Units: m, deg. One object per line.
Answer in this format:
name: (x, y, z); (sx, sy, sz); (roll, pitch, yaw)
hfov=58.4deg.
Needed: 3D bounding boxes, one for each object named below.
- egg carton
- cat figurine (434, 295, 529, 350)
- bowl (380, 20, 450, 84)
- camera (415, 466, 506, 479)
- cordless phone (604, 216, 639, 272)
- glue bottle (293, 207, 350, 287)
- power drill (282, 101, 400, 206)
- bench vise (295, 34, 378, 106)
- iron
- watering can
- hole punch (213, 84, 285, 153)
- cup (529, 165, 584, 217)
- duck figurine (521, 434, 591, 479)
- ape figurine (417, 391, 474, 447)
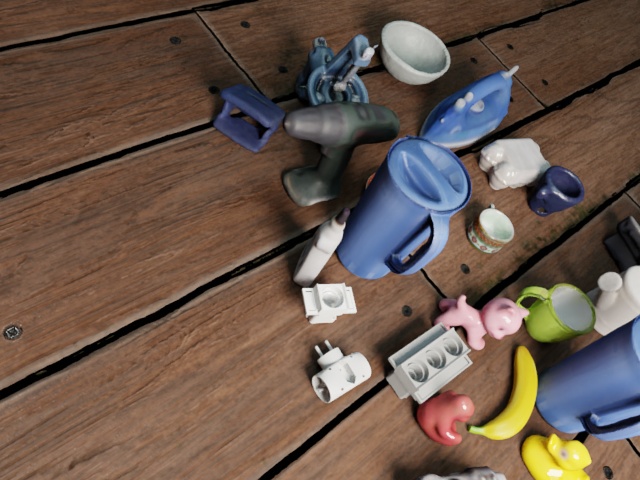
egg carton: (0.410, -0.160, 1.205); (0.151, 0.069, 0.107); (-9, 63, -28)
cat figurine: (0.269, 0.123, 0.934); (0.128, 0.117, 0.067); (24, 53, -8)
bowl: (0.197, -0.399, 1.260); (0.168, 0.074, 0.167); (11, 56, -17)
camera: (0.194, 0.377, 0.751); (0.143, 0.100, 0.136); (3, 59, -22)
cordless phone: (0.688, -0.002, 1.153); (0.094, 0.185, 0.147); (-13, 65, -29)
glue bottle: (0.008, 0.003, 0.862); (0.037, 0.173, 0.078); (27, 53, -5)
power drill: (0.015, -0.146, 0.937); (0.230, 0.208, 0.075); (-18, 68, -31)
bench vise: (0.020, -0.302, 1.031); (0.122, 0.219, 0.207); (-21, 69, -32)
iron: (0.315, -0.282, 1.196); (0.259, 0.141, 0.118); (-33, 76, -35)
watering can: (0.577, 0.098, 1.035); (0.173, 0.194, 0.101); (-10, 64, -28)
hole punch: (-0.121, -0.229, 1.004); (0.108, 0.091, 0.101); (33, 52, -1)
cup: (0.464, -0.087, 1.166); (0.118, 0.095, 0.091); (-16, 67, -31)
duck figurine: (0.370, 0.333, 0.865); (0.104, 0.086, 0.078); (41, 53, 5)
ape figurine: (0.190, 0.252, 0.834); (0.076, 0.092, 0.078); (29, 53, -4)
